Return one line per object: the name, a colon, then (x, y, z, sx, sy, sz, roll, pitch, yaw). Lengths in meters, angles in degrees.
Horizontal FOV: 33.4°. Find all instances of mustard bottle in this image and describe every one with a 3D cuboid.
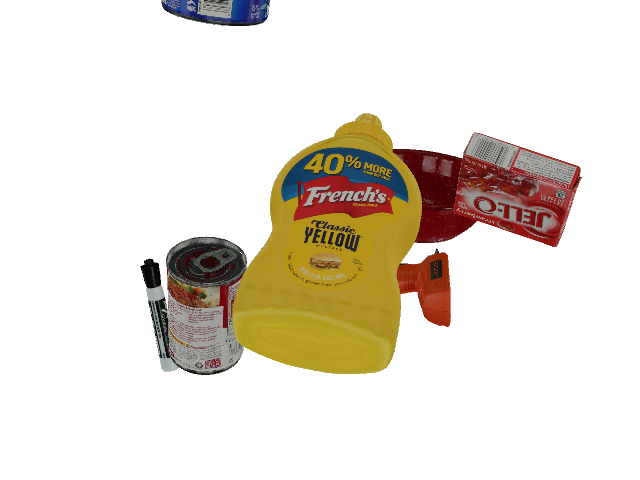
mustard bottle: (0.013, -0.010, 0.670, 0.096, 0.191, 0.058, 9, -41, 8)

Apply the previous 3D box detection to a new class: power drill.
power drill: (0.056, 0.063, 1.233, 0.188, 0.057, 0.184, 1, 28, 6)

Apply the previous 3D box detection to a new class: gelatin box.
gelatin box: (0.152, -0.038, 0.834, 0.089, 0.030, 0.073, 21, -33, 14)

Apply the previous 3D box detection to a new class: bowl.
bowl: (0.098, -0.040, 1.073, 0.162, 0.055, 0.162, 4, 24, -2)

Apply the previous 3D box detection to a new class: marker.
marker: (-0.167, 0.077, 1.108, 0.020, 0.121, 0.020, -9, 15, 2)

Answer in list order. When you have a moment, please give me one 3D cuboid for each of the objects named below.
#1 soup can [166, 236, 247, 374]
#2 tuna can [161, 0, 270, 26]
soup can: (-0.098, 0.057, 0.923, 0.068, 0.102, 0.068, 3, 36, -2)
tuna can: (-0.081, -0.194, 0.832, 0.086, 0.034, 0.086, 8, 23, -3)
